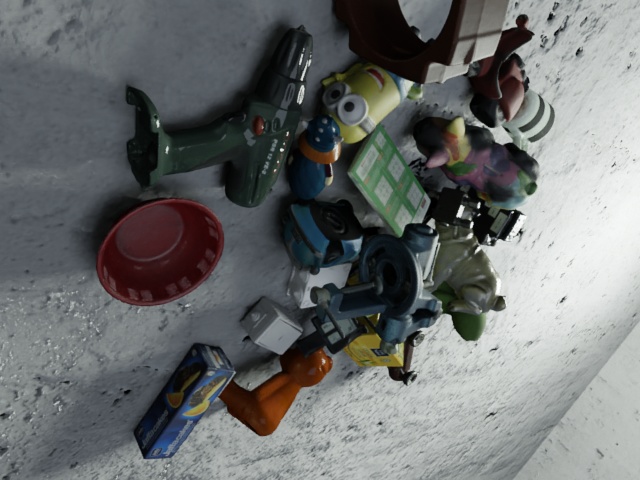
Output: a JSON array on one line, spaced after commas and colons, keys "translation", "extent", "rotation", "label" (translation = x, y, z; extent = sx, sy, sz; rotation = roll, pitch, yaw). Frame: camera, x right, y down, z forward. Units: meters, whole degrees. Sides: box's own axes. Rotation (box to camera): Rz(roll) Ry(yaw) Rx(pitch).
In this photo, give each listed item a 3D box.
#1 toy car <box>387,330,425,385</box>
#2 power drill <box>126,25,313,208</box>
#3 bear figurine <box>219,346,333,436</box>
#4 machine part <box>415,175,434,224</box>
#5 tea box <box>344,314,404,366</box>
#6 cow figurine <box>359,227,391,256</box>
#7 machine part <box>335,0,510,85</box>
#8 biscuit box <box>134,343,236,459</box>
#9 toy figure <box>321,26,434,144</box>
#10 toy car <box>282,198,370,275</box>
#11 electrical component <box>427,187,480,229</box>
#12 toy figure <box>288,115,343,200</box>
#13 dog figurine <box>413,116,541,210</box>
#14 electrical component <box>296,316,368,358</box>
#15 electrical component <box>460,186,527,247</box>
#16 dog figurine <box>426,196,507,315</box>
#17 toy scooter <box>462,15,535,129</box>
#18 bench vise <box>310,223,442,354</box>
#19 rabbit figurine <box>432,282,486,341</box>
[{"translation": [0.175, 0.238, 1.172], "extent": [0.053, 0.089, 0.201], "rotation": [-26, 138, -26], "label": "toy car"}, {"translation": [-0.116, -0.140, 0.630], "extent": [0.207, 0.086, 0.231], "rotation": [-17, 135, -40], "label": "power drill"}, {"translation": [-0.076, 0.249, 0.975], "extent": [0.196, 0.132, 0.120], "rotation": [-50, 145, -23], "label": "bear figurine"}, {"translation": [0.173, -0.066, 0.957], "extent": [0.084, 0.039, 0.138], "rotation": [-40, 141, 0], "label": "machine part"}, {"translation": [0.096, 0.189, 1.049], "extent": [0.098, 0.068, 0.169], "rotation": [-7, 145, 26], "label": "tea box"}, {"translation": [0.122, 0.012, 0.951], "extent": [0.167, 0.098, 0.068], "rotation": [-2, 120, -62], "label": "cow figurine"}, {"translation": [0.110, -0.290, 0.588], "extent": [0.087, 0.202, 0.200], "rotation": [-21, 134, -29], "label": "machine part"}, {"translation": [-0.225, 0.268, 0.884], "extent": [0.059, 0.063, 0.202], "rotation": [23, 106, -47], "label": "biscuit box"}, {"translation": [0.081, -0.205, 0.731], "extent": [0.180, 0.082, 0.089], "rotation": [-41, 138, -8], "label": "toy figure"}, {"translation": [-0.002, -0.002, 0.827], "extent": [0.103, 0.109, 0.161], "rotation": [-39, 163, 32], "label": "toy car"}, {"translation": [0.217, -0.053, 0.899], "extent": [0.021, 0.094, 0.063], "rotation": [27, 84, -56], "label": "electrical component"}, {"translation": [-0.007, -0.116, 0.721], "extent": [0.064, 0.058, 0.154], "rotation": [6, 146, -13], "label": "toy figure"}, {"translation": [0.249, -0.129, 0.867], "extent": [0.219, 0.192, 0.108], "rotation": [1, 126, -57], "label": "dog figurine"}, {"translation": [0.017, 0.161, 0.933], "extent": [0.119, 0.075, 0.048], "rotation": [-34, 176, -9], "label": "electrical component"}, {"translation": [0.314, -0.054, 1.010], "extent": [0.058, 0.134, 0.114], "rotation": [3, 122, -44], "label": "electrical component"}, {"translation": [0.267, 0.021, 0.949], "extent": [0.121, 0.172, 0.190], "rotation": [-48, 152, -56], "label": "dog figurine"}, {"translation": [0.291, -0.274, 0.854], "extent": [0.135, 0.075, 0.183], "rotation": [-45, 135, -1], "label": "toy scooter"}, {"translation": [0.081, 0.082, 0.785], "extent": [0.240, 0.129, 0.223], "rotation": [-7, 132, -37], "label": "bench vise"}, {"translation": [0.282, 0.124, 1.105], "extent": [0.121, 0.170, 0.159], "rotation": [7, 119, -44], "label": "rabbit figurine"}]
